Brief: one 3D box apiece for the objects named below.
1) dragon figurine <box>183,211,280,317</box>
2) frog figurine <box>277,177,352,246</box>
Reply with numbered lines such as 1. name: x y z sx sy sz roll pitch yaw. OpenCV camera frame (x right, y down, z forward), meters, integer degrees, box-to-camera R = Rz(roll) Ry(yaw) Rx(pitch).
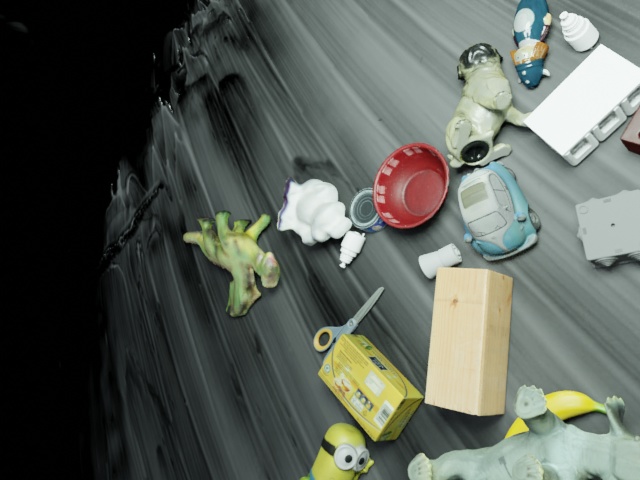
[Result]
1. dragon figurine: -0.220 0.063 1.237 0.407 0.122 0.245 -16 74 48
2. frog figurine: 0.003 -0.054 1.065 0.160 0.121 0.139 15 73 26
